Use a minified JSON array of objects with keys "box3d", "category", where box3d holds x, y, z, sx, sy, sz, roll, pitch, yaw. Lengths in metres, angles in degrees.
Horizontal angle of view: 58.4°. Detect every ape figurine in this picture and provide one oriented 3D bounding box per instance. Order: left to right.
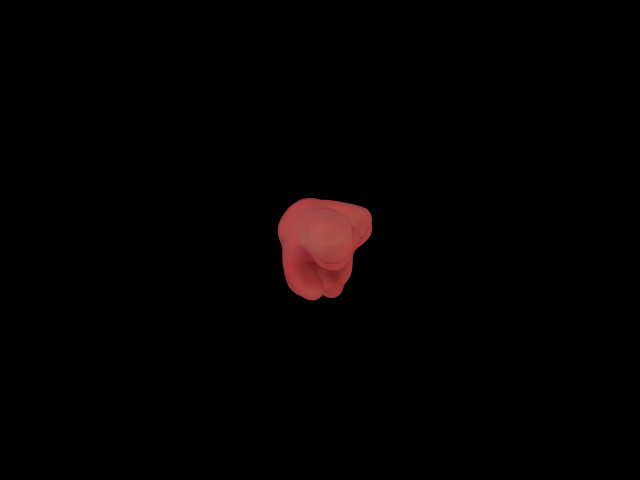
[{"box3d":[0.004,0.001,0.400,0.078,0.092,0.076,-32,86,-2],"category":"ape figurine"}]
